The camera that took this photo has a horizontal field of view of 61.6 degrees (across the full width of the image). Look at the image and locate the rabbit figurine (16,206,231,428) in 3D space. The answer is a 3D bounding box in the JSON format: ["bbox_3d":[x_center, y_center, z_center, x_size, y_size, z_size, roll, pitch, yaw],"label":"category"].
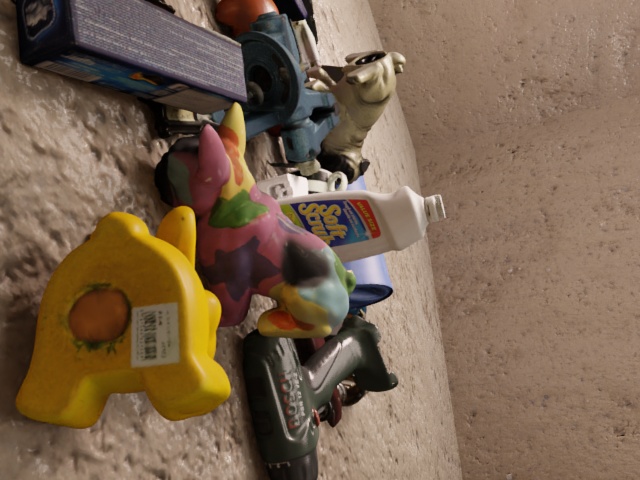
[{"bbox_3d":[-0.129,0.059,0.398,0.173,0.122,0.162,73,0,-70],"label":"rabbit figurine"}]

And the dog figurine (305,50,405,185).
[{"bbox_3d":[0.068,-0.190,0.862,0.121,0.172,0.190,-68,143,-50],"label":"dog figurine"}]

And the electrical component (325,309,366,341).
[{"bbox_3d":[0.030,0.138,0.861,0.078,0.102,0.045,100,-8,-69],"label":"electrical component"}]

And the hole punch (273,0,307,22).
[{"bbox_3d":[-0.078,-0.402,0.839,0.115,0.142,0.092,18,85,-60],"label":"hole punch"}]

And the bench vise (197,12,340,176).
[{"bbox_3d":[-0.074,-0.166,0.693,0.240,0.129,0.223,-41,135,-45],"label":"bench vise"}]

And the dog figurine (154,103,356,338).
[{"bbox_3d":[-0.062,-0.018,0.530,0.108,0.192,0.219,-64,154,-56],"label":"dog figurine"}]

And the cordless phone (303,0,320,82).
[{"bbox_3d":[-0.041,-0.369,1.048,0.184,0.089,0.146,62,19,-73],"label":"cordless phone"}]

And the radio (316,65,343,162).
[{"bbox_3d":[0.022,-0.232,1.067,0.131,0.073,0.230,94,0,-50],"label":"radio"}]

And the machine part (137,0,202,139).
[{"bbox_3d":[-0.159,-0.174,0.548,0.084,0.039,0.138,-34,113,-63],"label":"machine part"}]

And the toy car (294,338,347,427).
[{"bbox_3d":[-0.013,0.162,0.761,0.089,0.053,0.202,2,72,-76],"label":"toy car"}]

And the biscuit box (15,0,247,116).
[{"bbox_3d":[-0.147,-0.159,0.459,0.202,0.059,0.062,-1,84,-61],"label":"biscuit box"}]

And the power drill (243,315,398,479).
[{"bbox_3d":[0.003,0.197,0.658,0.207,0.086,0.232,-21,92,-39],"label":"power drill"}]

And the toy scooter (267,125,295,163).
[{"bbox_3d":[-0.054,-0.218,0.868,0.135,0.075,0.183,-85,159,-48],"label":"toy scooter"}]

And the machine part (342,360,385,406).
[{"bbox_3d":[0.059,0.227,0.912,0.243,0.079,0.079,10,69,-72],"label":"machine part"}]

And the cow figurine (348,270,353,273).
[{"bbox_3d":[0.000,-0.004,0.782,0.068,0.098,0.167,-32,137,-42],"label":"cow figurine"}]

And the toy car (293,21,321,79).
[{"bbox_3d":[-0.056,-0.360,0.919,0.056,0.073,0.202,56,15,-71],"label":"toy car"}]

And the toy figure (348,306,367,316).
[{"bbox_3d":[0.054,0.151,0.985,0.154,0.064,0.057,-64,174,-59],"label":"toy figure"}]

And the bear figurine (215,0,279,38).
[{"bbox_3d":[-0.115,-0.356,0.739,0.120,0.132,0.195,49,-43,46],"label":"bear figurine"}]
